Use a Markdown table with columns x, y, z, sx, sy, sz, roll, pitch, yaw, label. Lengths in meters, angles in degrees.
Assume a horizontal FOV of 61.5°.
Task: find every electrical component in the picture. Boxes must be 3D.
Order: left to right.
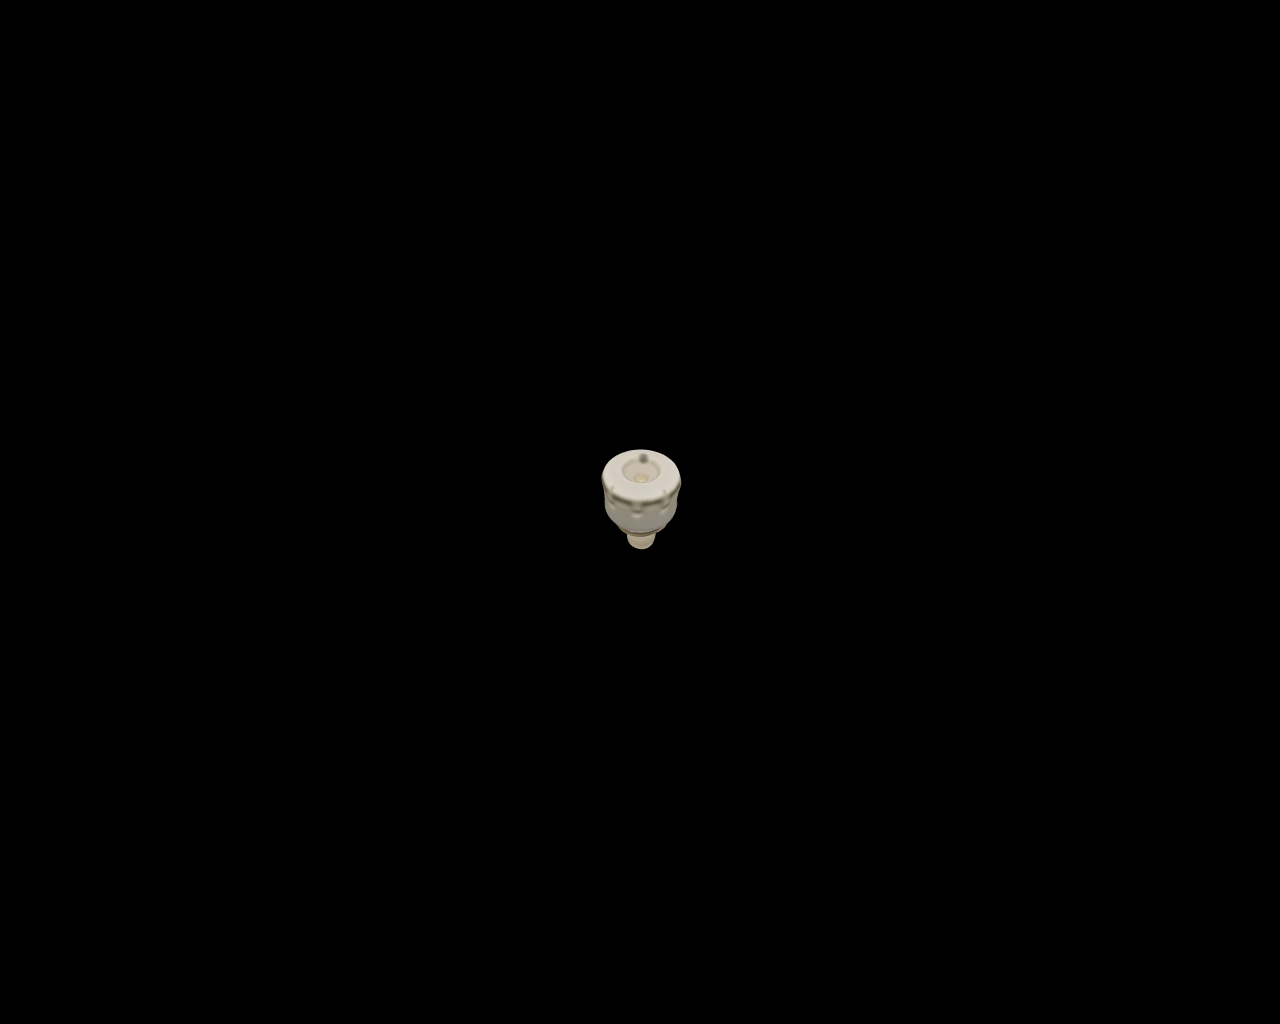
| x | y | z | sx | sy | sz | roll | pitch | yaw | label |
| --- | --- | --- | --- | --- | --- | --- | --- | --- | --- |
| 0.001 | -0.003 | 0.650 | 0.048 | 0.062 | 0.048 | 0 | 43 | 0 | electrical component |
